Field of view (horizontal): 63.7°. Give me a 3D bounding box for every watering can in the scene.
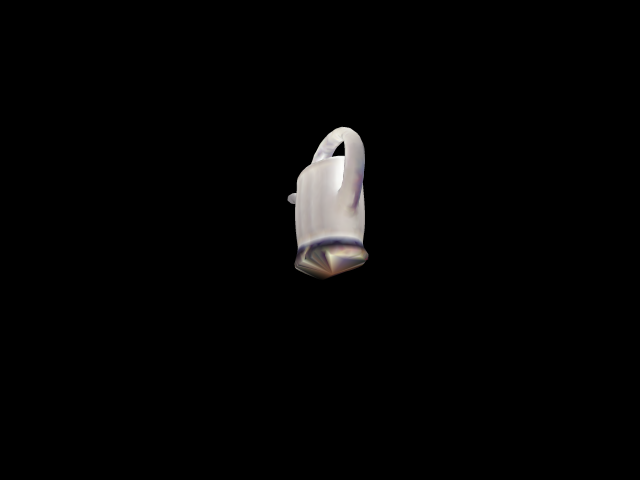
[{"bbox_3d":[0.003,-0.043,0.850,0.104,0.228,0.343,5,-18,-16],"label":"watering can"}]
